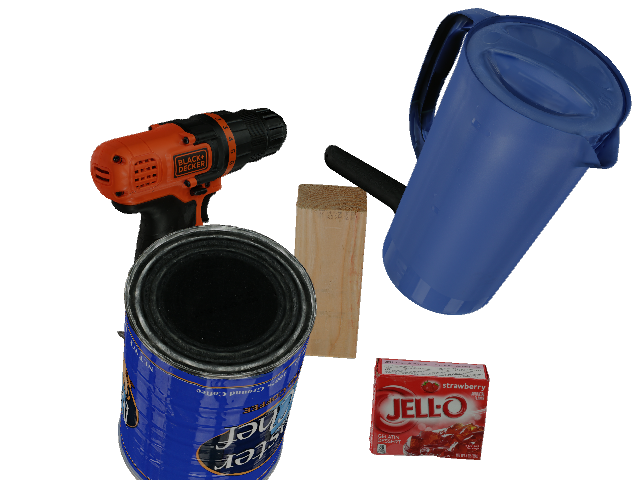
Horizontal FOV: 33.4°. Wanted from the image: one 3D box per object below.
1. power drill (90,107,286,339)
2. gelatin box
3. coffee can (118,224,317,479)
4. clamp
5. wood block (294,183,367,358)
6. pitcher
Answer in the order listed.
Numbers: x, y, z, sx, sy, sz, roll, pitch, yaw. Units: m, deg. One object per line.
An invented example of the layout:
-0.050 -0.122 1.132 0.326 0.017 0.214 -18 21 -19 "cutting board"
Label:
-0.098 -0.009 0.858 0.057 0.188 0.184 19 27 42 "power drill"
0.085 0.133 0.840 0.089 0.073 0.030 3 22 2 "gelatin box"
-0.063 0.075 0.613 0.102 0.103 0.140 0 -41 -12 "coffee can"
0.102 -0.037 1.127 0.164 0.210 0.036 -7 -35 -16 "clamp"
0.009 0.039 1.388 0.090 0.206 0.091 3 23 0 "wood block"
0.131 -0.058 0.871 0.145 0.149 0.243 19 -45 -5 "pitcher"
